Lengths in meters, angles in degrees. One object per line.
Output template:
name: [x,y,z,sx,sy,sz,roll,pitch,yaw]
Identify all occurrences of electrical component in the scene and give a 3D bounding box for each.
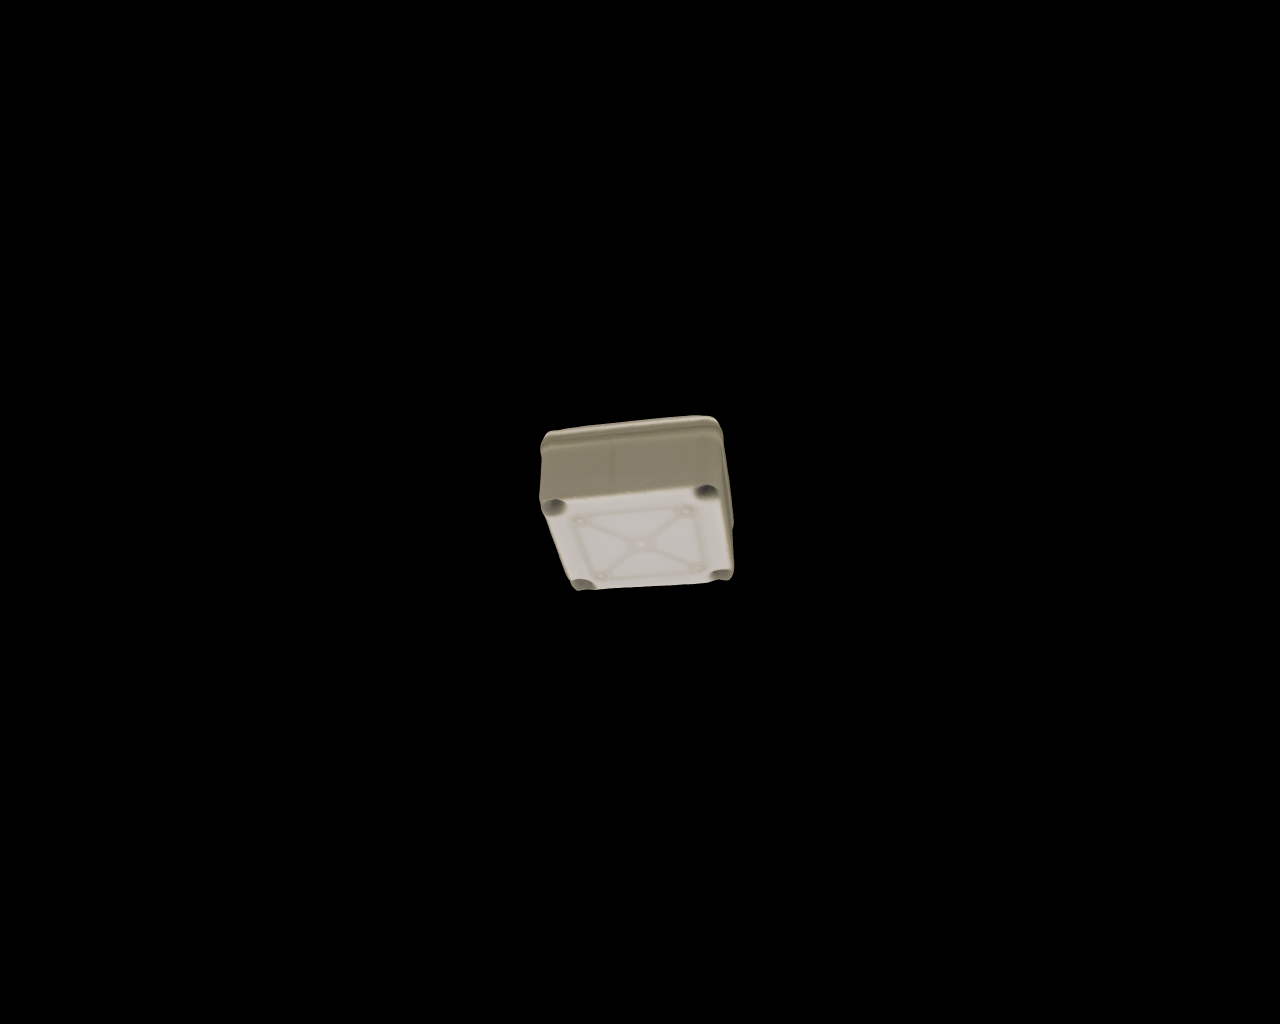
electrical component: [0.001,-0.003,0.650,0.109,0.056,0.108,-5,-35,7]
